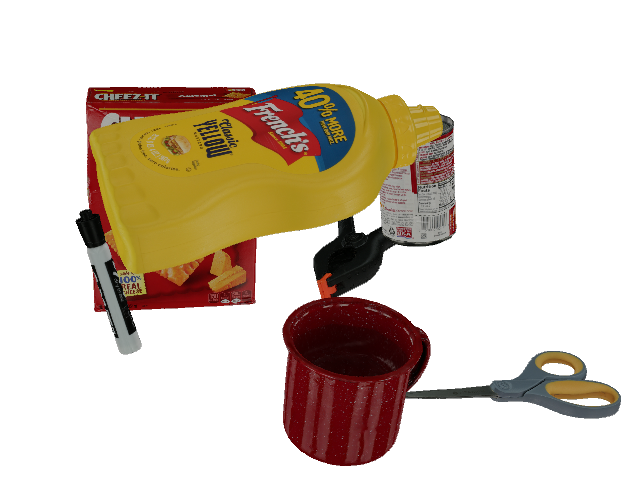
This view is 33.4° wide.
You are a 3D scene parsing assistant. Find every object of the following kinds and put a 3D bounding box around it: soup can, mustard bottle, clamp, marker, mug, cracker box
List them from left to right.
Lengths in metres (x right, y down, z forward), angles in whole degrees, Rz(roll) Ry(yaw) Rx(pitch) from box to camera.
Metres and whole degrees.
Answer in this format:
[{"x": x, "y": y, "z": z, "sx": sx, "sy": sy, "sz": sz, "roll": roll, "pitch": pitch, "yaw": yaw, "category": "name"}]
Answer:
[{"x": -0.167, "y": 0.033, "z": 0.840, "sx": 0.020, "sy": 0.121, "sz": 0.020, "roll": -13, "pitch": 19, "yaw": 4, "category": "marker"}, {"x": -0.144, "y": -0.039, "z": 1.051, "sx": 0.164, "sy": 0.214, "sz": 0.072, "roll": -1, "pitch": 21, "yaw": -10, "category": "cracker box"}, {"x": -0.024, "y": -0.044, "z": 0.585, "sx": 0.191, "sy": 0.058, "sz": 0.096, "roll": -14, "pitch": 42, "yaw": -13, "category": "mustard bottle"}, {"x": 0.027, "y": 0.094, "z": 0.731, "sx": 0.117, "sy": 0.081, "sz": 0.093, "roll": -18, "pitch": 39, "yaw": -34, "category": "mug"}, {"x": 0.053, "y": 0.007, "z": 1.220, "sx": 0.120, "sy": 0.039, "sz": 0.171, "roll": -6, "pitch": 36, "yaw": 29, "category": "clamp"}, {"x": 0.085, "y": -0.053, "z": 0.933, "sx": 0.068, "sy": 0.102, "sz": 0.068, "roll": -4, "pitch": 23, "yaw": 2, "category": "soup can"}]

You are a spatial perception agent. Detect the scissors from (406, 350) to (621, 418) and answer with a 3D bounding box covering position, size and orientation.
[{"x": 0.164, "y": 0.122, "z": 0.945, "sx": 0.201, "sy": 0.016, "sz": 0.096, "roll": 7, "pitch": 27, "yaw": -5, "category": "scissors"}]
